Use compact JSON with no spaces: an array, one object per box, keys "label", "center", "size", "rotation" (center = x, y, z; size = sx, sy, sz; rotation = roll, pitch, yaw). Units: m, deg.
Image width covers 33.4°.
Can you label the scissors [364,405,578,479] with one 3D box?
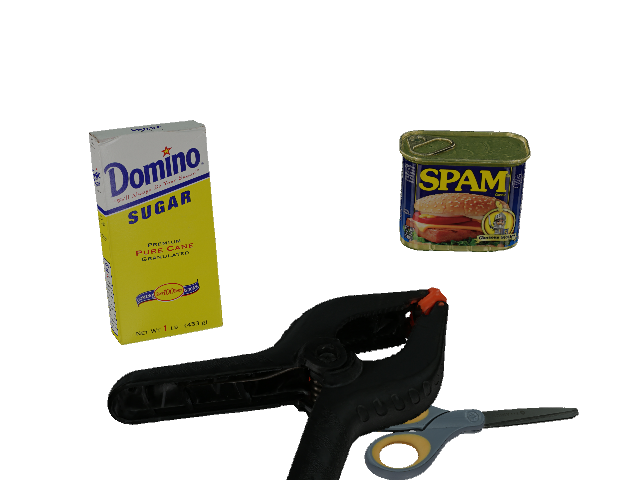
[{"label":"scissors","center":[0.119,0.164,0.882],"size":[0.201,0.016,0.096],"rotation":[7,41,0]}]

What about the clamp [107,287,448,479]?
[{"label":"clamp","center":[0.005,0.073,0.482],"size":[0.171,0.039,0.120],"rotation":[-22,48,-28]}]

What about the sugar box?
[{"label":"sugar box","center":[-0.137,-0.008,0.897],"size":[0.093,0.176,0.048],"rotation":[-10,18,-21]}]

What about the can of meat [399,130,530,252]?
[{"label":"can of meat","center":[0.113,-0.039,0.859],"size":[0.102,0.084,0.057],"rotation":[2,29,3]}]
